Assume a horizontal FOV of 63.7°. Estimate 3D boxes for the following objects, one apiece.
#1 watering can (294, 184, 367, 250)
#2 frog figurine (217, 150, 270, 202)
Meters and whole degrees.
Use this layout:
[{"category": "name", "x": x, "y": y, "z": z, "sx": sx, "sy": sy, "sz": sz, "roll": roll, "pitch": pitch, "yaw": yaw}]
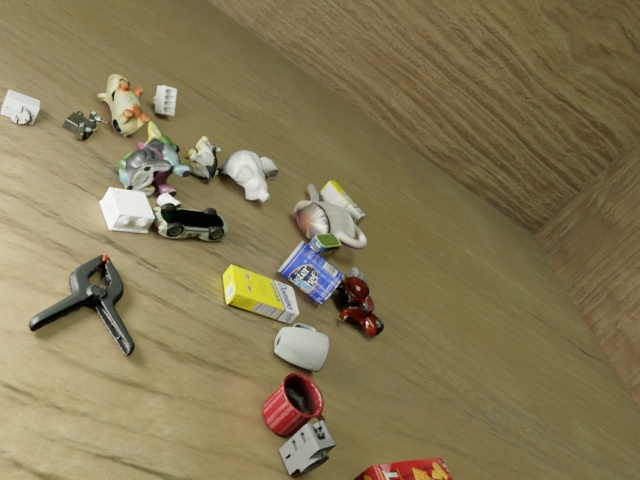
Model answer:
[{"category": "watering can", "x": 0.005, "y": -0.083, "z": 1.640, "sx": 0.224, "sy": 0.102, "sz": 0.353, "roll": 5, "pitch": 33, "yaw": -49}, {"category": "frog figurine", "x": -0.202, "y": -0.187, "z": 1.512, "sx": 0.161, "sy": 0.122, "sz": 0.136, "roll": 38, "pitch": 4, "yaw": 22}]
